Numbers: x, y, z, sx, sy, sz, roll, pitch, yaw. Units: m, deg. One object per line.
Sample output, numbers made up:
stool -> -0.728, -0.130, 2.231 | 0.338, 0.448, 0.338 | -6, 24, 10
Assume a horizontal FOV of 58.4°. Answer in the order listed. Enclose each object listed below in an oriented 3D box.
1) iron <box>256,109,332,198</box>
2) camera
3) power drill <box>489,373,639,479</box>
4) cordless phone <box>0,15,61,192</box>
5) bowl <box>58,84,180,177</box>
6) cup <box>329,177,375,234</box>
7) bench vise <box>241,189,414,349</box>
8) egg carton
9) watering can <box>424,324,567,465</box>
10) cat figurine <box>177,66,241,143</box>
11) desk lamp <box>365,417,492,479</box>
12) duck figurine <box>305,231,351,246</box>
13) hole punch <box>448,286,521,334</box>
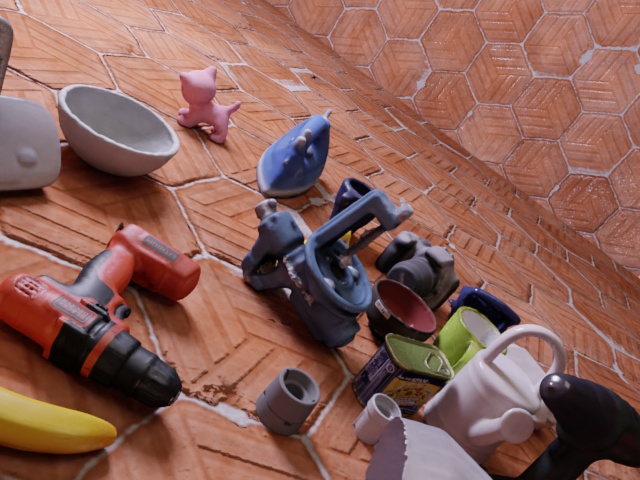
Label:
iron -> -0.036, -0.175, 1.100 | 0.119, 0.141, 0.258 | 34, 24, -3
camera -> 0.166, 0.048, 1.005 | 0.143, 0.100, 0.137 | 46, 26, 22
power drill -> 0.272, 0.245, 0.654 | 0.230, 0.208, 0.075 | 20, 28, -31
cordless phone -> -0.334, -0.143, 0.606 | 0.094, 0.185, 0.148 | 43, 25, 18
bowl -> -0.286, -0.139, 0.795 | 0.168, 0.074, 0.167 | 29, 25, -14
cup -> 0.054, -0.052, 1.050 | 0.091, 0.095, 0.118 | 44, 26, 18
bench vise -> 0.004, 0.007, 0.727 | 0.207, 0.219, 0.121 | 35, 24, -1
egg carton -> 0.311, 0.229, 0.903 | 0.108, 0.069, 0.150 | 13, 33, -41
watering can -> 0.228, 0.190, 0.715 | 0.101, 0.194, 0.172 | 24, 26, -22
cat figurine -> -0.209, -0.261, 1.061 | 0.128, 0.117, 0.067 | 24, 26, -23
desk lamp -> 0.089, 0.248, 0.408 | 0.203, 0.213, 0.118 | 31, 24, -8
duck figurine -> 0.017, 0.007, 0.906 | 0.077, 0.086, 0.104 | 33, 24, -4
hole punch -> 0.300, 0.127, 1.046 | 0.108, 0.091, 0.101 | 36, 24, 1
